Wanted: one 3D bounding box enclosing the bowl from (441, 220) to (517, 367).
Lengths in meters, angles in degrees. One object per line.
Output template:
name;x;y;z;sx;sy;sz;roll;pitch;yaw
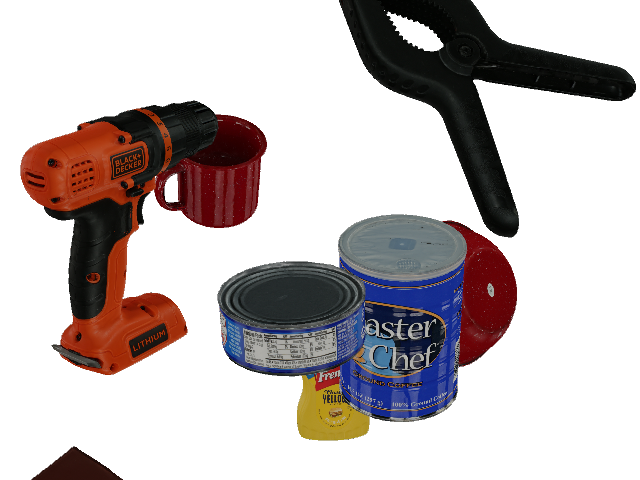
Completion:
bowl;0.163;0.056;1.155;0.161;0.162;0.055;0;-6;-41

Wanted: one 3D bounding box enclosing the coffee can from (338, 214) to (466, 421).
coffee can;0.066;0.063;0.883;0.103;0.140;0.103;-1;28;0

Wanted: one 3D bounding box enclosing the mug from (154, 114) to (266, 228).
mug;-0.111;-0.063;1.061;0.117;0.081;0.093;-23;48;-30

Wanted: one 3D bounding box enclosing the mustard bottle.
mustard bottle;0.017;0.167;1.406;0.096;0.192;0.058;-1;16;-5

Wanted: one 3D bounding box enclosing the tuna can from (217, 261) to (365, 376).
tuna can;-0.016;0.044;0.620;0.086;0.034;0.086;-2;23;1

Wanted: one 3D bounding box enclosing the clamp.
clamp;0.090;-0.107;0.706;0.210;0.164;0.036;34;-29;5

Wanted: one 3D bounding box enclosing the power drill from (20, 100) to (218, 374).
power drill;-0.143;-0.007;0.813;0.057;0.188;0.184;15;26;34

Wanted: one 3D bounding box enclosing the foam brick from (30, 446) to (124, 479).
foam brick;-0.094;0.137;0.451;0.078;0.051;0.052;24;45;32
